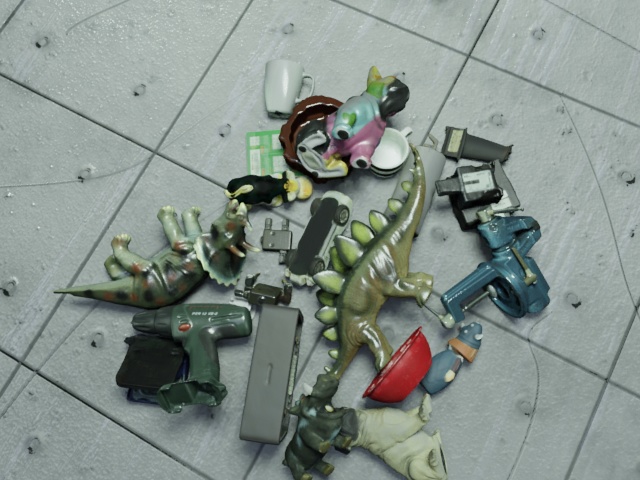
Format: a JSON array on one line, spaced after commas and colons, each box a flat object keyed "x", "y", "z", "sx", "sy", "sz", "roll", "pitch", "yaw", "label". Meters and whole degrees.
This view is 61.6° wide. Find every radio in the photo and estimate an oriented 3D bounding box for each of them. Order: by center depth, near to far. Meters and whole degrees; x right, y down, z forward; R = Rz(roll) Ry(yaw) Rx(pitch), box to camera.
[{"x": -0.081, "y": 0.236, "z": 0.960, "sx": 0.073, "sy": 0.131, "sz": 0.229, "roll": 8, "pitch": 76, "yaw": 6, "label": "radio"}]

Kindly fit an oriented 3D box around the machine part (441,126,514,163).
[{"x": 0.318, "y": -0.187, "z": 1.090, "sx": 0.139, "sy": 0.039, "sz": 0.084, "roll": 12, "pitch": 69, "yaw": 9, "label": "machine part"}]

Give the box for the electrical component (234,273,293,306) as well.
[{"x": -0.105, "y": 0.096, "z": 1.034, "sx": 0.102, "sy": 0.078, "sz": 0.045, "roll": 13, "pitch": 101, "yaw": 13, "label": "electrical component"}]

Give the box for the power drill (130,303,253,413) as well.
[{"x": -0.236, "y": 0.198, "z": 0.953, "sx": 0.232, "sy": 0.085, "sz": 0.207, "roll": -7, "pitch": 35, "yaw": 0, "label": "power drill"}]

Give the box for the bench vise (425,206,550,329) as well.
[{"x": 0.303, "y": 0.064, "z": 0.962, "sx": 0.241, "sy": 0.129, "sz": 0.223, "roll": -34, "pitch": 111, "yaw": -10, "label": "bench vise"}]

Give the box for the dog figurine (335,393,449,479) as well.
[{"x": 0.115, "y": 0.366, "z": 0.942, "sx": 0.191, "sy": 0.121, "sz": 0.172, "roll": -18, "pitch": 72, "yaw": 14, "label": "dog figurine"}]

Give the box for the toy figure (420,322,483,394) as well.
[{"x": 0.242, "y": 0.213, "z": 0.980, "sx": 0.154, "sy": 0.057, "sz": 0.064, "roll": -43, "pitch": 54, "yaw": -4, "label": "toy figure"}]

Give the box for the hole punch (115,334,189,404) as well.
[{"x": -0.306, "y": 0.247, "z": 1.008, "sx": 0.142, "sy": 0.092, "sz": 0.116, "roll": 4, "pitch": 46, "yaw": 7, "label": "hole punch"}]

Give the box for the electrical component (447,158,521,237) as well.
[{"x": 0.318, "y": -0.077, "z": 1.050, "sx": 0.115, "sy": 0.058, "sz": 0.134, "roll": -18, "pitch": 75, "yaw": 1, "label": "electrical component"}]

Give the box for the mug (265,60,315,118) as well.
[{"x": -0.068, "y": -0.312, "z": 1.132, "sx": 0.110, "sy": 0.081, "sz": 0.107, "roll": 9, "pitch": 87, "yaw": 2, "label": "mug"}]

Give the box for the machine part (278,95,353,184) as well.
[{"x": 0.006, "y": -0.203, "z": 1.090, "sx": 0.179, "sy": 0.056, "sz": 0.179, "roll": 0, "pitch": 77, "yaw": 1, "label": "machine part"}]

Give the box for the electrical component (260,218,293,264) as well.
[{"x": -0.088, "y": 0.001, "z": 1.077, "sx": 0.063, "sy": 0.021, "sz": 0.094, "roll": 2, "pitch": 76, "yaw": 5, "label": "electrical component"}]

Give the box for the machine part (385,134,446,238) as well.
[{"x": 0.186, "y": -0.094, "z": 1.055, "sx": 0.079, "sy": 0.079, "sz": 0.243, "roll": 21, "pitch": 77, "yaw": 9, "label": "machine part"}]

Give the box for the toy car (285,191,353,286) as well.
[{"x": -0.002, "y": -0.003, "z": 1.051, "sx": 0.074, "sy": 0.056, "sz": 0.201, "roll": 19, "pitch": 78, "yaw": 31, "label": "toy car"}]

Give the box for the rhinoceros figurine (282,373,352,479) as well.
[{"x": -0.006, "y": 0.318, "z": 0.912, "sx": 0.112, "sy": 0.073, "sz": 0.190, "roll": 37, "pitch": 116, "yaw": 43, "label": "rhinoceros figurine"}]

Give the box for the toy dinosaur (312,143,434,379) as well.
[{"x": 0.104, "y": 0.060, "z": 0.964, "sx": 0.199, "sy": 0.105, "sz": 0.471, "roll": 30, "pitch": 87, "yaw": 6, "label": "toy dinosaur"}]

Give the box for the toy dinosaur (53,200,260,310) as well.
[{"x": -0.296, "y": 0.058, "z": 1.036, "sx": 0.405, "sy": 0.131, "sz": 0.192, "roll": -35, "pitch": 75, "yaw": 1, "label": "toy dinosaur"}]

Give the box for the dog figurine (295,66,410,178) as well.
[{"x": 0.067, "y": -0.228, "z": 1.012, "sx": 0.192, "sy": 0.108, "sz": 0.219, "roll": -8, "pitch": 42, "yaw": 42, "label": "dog figurine"}]

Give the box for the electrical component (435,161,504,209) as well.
[{"x": 0.275, "y": -0.098, "z": 1.004, "sx": 0.119, "sy": 0.047, "sz": 0.075, "roll": -13, "pitch": 74, "yaw": 1, "label": "electrical component"}]

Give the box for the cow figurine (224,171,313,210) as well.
[{"x": -0.100, "y": -0.103, "z": 1.062, "sx": 0.167, "sy": 0.098, "sz": 0.068, "roll": -8, "pitch": 87, "yaw": 6, "label": "cow figurine"}]
